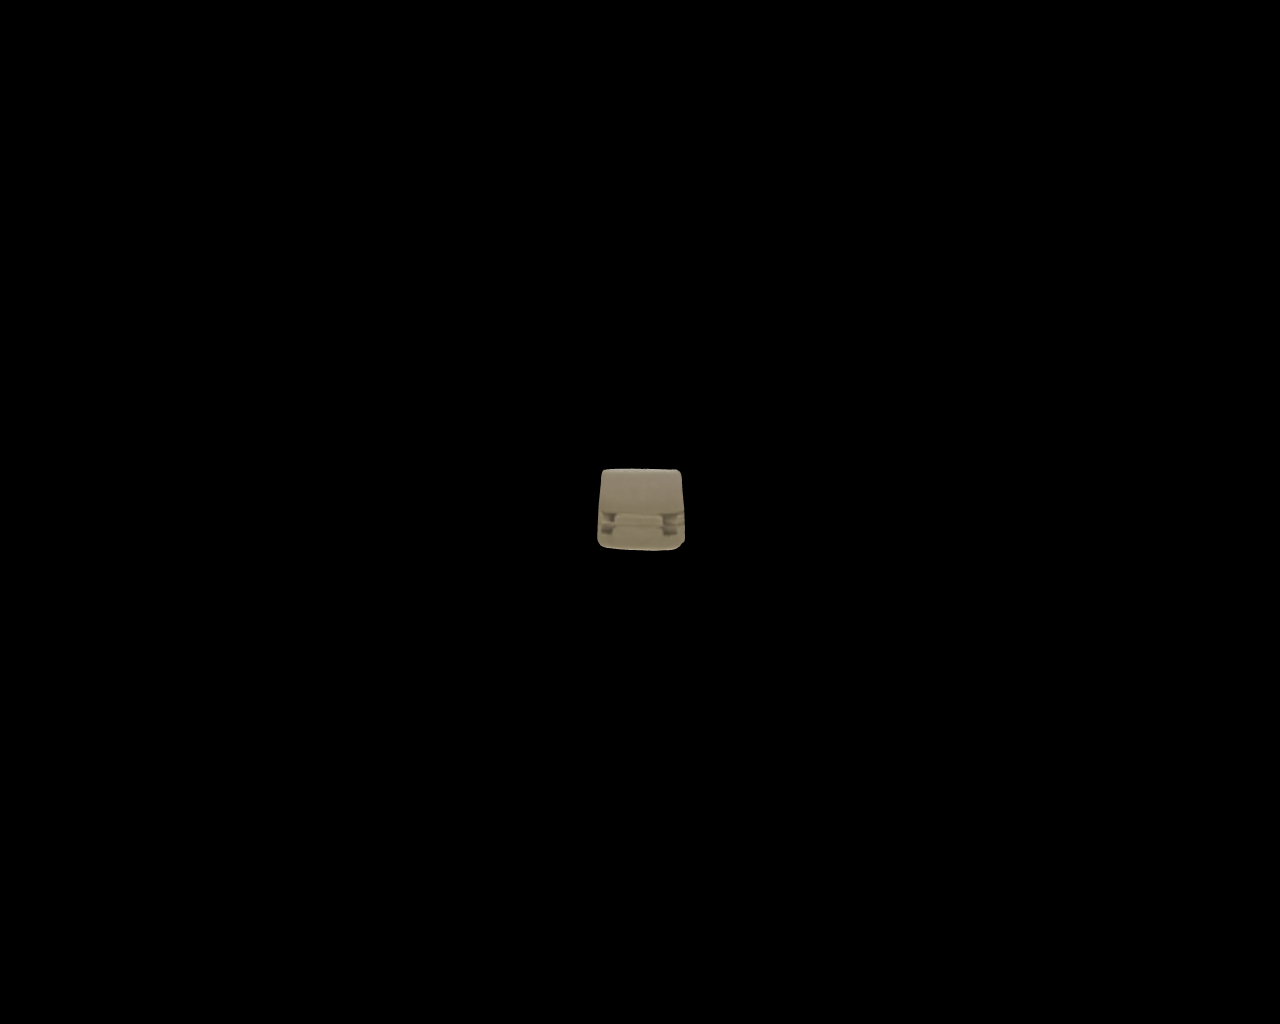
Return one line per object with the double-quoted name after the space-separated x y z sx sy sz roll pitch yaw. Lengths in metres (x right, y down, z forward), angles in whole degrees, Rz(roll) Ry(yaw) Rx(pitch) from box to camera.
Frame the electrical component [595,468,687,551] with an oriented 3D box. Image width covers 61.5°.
0.001 -0.003 0.650 0.055 0.047 0.055 0 4 0 "electrical component"
